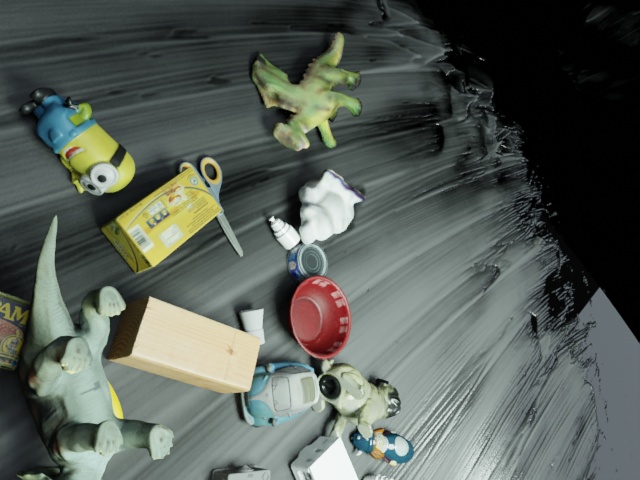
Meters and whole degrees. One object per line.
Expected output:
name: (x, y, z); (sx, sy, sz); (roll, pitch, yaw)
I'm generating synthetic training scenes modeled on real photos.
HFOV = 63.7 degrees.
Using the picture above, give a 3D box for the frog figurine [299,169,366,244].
frog figurine: (0.003, -0.055, 1.086); (0.135, 0.123, 0.161); (47, 66, -40)

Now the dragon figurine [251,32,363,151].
dragon figurine: (-0.037, -0.355, 1.157); (0.242, 0.120, 0.419); (15, 57, -31)
